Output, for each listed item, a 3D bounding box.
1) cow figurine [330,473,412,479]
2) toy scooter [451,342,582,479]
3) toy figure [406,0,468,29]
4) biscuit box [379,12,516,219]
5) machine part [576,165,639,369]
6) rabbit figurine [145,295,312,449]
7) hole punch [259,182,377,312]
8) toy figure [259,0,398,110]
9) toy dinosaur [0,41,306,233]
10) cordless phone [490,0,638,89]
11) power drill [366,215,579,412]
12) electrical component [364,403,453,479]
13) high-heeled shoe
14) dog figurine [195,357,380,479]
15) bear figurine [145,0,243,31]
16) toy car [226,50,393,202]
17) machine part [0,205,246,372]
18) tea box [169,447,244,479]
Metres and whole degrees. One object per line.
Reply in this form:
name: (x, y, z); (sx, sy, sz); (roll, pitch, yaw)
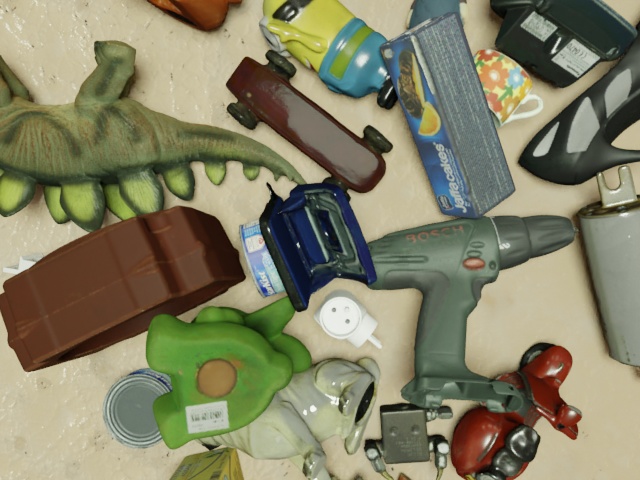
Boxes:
cow figurine: (0.076, 0.333, 0.595); (0.195, 0.085, 0.127); (38, 87, 1)
toy scooter: (0.210, 0.192, 0.558); (0.075, 0.135, 0.184); (37, 94, 0)
toy figure: (0.131, -0.275, 0.595); (0.064, 0.058, 0.154); (7, 86, -3)
biscuit box: (0.134, -0.121, 0.555); (0.063, 0.059, 0.202); (-33, 111, -20)
machine part: (0.330, 0.042, 0.568); (0.079, 0.079, 0.243); (-17, 101, 3)
rabbit figurine: (-0.094, 0.105, 0.552); (0.159, 0.170, 0.121); (-15, 102, -8)
hole punch: (-0.001, -0.002, 0.564); (0.092, 0.116, 0.142); (-24, 107, 6)
toy figure: (0.016, -0.217, 0.590); (0.180, 0.082, 0.089); (33, 81, 6)
toy dinosaur: (-0.240, -0.111, 0.596); (0.472, 0.105, 0.198); (1, 98, -2)
cordless phone: (0.247, -0.271, 0.578); (0.146, 0.089, 0.184); (20, 54, -24)
power drill: (0.159, 0.066, 0.554); (0.232, 0.086, 0.207); (-2, 65, 10)
electrical component: (0.100, 0.228, 0.608); (0.102, 0.045, 0.078); (1, 92, 3)
high-heeled shoe: (0.313, -0.174, 0.596); (0.145, 0.086, 0.248); (6, 72, 32)
dog figurine: (-0.047, 0.173, 0.600); (0.191, 0.172, 0.121); (21, 131, 26)
bear figurine: (-0.116, -0.331, 0.571); (0.120, 0.132, 0.195); (30, 99, 18)
toy car: (-0.013, -0.127, 0.605); (0.202, 0.053, 0.089); (36, 101, -2)
machine part: (-0.189, 0.045, 0.541); (0.201, 0.201, 0.087); (-26, 86, 3)
tea box: (-0.114, 0.332, 0.594); (0.068, 0.098, 0.169); (-15, 88, 2)
